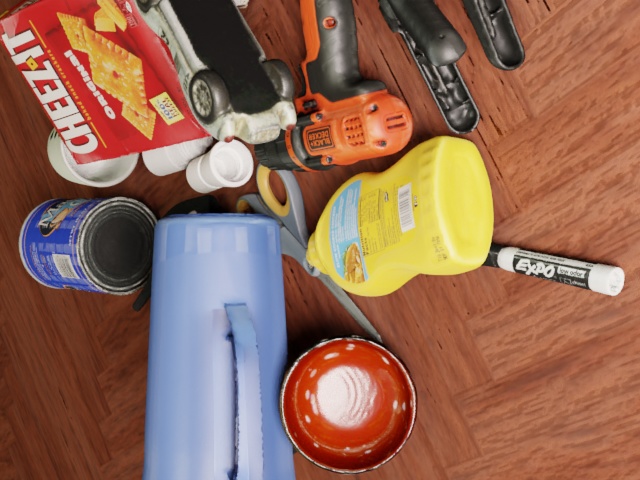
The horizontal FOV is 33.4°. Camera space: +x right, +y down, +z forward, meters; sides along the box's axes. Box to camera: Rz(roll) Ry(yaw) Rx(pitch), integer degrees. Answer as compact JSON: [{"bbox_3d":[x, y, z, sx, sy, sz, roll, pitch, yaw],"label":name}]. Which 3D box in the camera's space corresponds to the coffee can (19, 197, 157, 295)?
[{"bbox_3d":[-0.249,0.005,1.154,0.141,0.102,0.103,2,106,50],"label":"coffee can"}]

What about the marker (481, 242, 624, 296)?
[{"bbox_3d":[0.152,0.018,0.734,0.121,0.020,0.020,13,114,48],"label":"marker"}]

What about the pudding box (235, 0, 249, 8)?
[{"bbox_3d":[-0.080,-0.262,0.890,0.090,0.039,0.114,52,139,22],"label":"pudding box"}]

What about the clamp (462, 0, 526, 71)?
[{"bbox_3d":[0.088,-0.234,0.691,0.210,0.036,0.165,54,148,25],"label":"clamp"}]

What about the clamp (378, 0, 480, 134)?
[{"bbox_3d":[0.065,-0.153,0.740,0.120,0.039,0.171,68,179,-59],"label":"clamp"}]

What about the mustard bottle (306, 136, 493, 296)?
[{"bbox_3d":[0.048,-0.008,0.817,0.192,0.058,0.096,-22,69,53],"label":"mustard bottle"}]

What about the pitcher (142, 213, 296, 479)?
[{"bbox_3d":[-0.084,0.100,0.910,0.149,0.144,0.243,-1,89,28],"label":"pitcher"}]

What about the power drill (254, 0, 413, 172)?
[{"bbox_3d":[-0.011,-0.147,0.841,0.185,0.057,0.187,-4,103,54],"label":"power drill"}]

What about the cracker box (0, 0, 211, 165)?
[{"bbox_3d":[-0.186,-0.163,0.978,0.214,0.072,0.164,-6,120,43],"label":"cracker box"}]

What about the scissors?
[{"bbox_3d":[-0.006,0.001,0.925,0.202,0.016,0.096,36,130,37],"label":"scissors"}]
